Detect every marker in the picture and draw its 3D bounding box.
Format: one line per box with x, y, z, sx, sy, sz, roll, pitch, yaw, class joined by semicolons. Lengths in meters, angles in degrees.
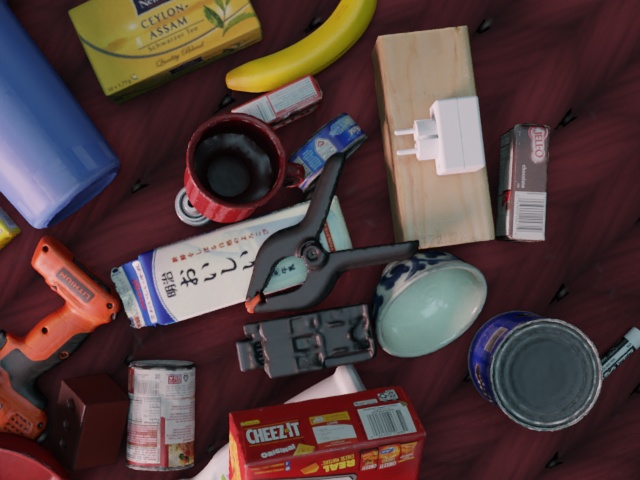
0.282;0.136;1.086;0.121;0.020;0.020;-43;89;-1;marker

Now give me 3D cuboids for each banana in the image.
-0.006;-0.207;1.086;0.198;0.037;0.070;-45;78;-1;banana

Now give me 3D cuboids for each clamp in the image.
-0.007;0.001;1.003;0.171;0.039;0.120;-31;81;3;clamp

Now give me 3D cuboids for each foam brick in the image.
-0.227;0.179;1.051;0.051;0.053;0.078;0;113;-40;foam brick

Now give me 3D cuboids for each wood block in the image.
0.110;-0.096;1.055;0.090;0.091;0.206;-7;89;-1;wood block

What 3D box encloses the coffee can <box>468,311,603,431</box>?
0.203;0.122;1.026;0.103;0.140;0.103;0;89;0;coffee can

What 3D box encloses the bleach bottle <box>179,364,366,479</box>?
-0.057;0.224;1.065;0.251;0.068;0.102;-28;89;2;bleach bottle

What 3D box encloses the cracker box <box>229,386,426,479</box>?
0.000;0.238;0.988;0.164;0.072;0.214;-8;131;-14;cracker box

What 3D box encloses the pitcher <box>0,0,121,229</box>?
-0.317;-0.127;1.041;0.149;0.144;0.243;-37;92;34;pitcher

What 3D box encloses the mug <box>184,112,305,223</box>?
-0.072;-0.063;1.009;0.117;0.082;0.093;0;77;-13;mug

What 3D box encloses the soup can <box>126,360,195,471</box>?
-0.158;0.173;1.062;0.068;0.068;0.102;1;89;0;soup can

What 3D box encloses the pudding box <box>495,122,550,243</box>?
0.200;-0.054;1.054;0.039;0.090;0.113;5;89;2;pudding box

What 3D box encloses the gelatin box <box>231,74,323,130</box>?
-0.041;-0.130;1.065;0.089;0.073;0.030;-25;90;-1;gelatin box

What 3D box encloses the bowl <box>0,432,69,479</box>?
-0.311;0.240;1.047;0.162;0.055;0.162;2;126;2;bowl

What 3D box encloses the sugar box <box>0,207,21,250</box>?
-0.401;0.016;1.078;0.176;0.048;0.093;-41;90;3;sugar box

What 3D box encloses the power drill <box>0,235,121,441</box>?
-0.306;0.087;1.058;0.184;0.057;0.187;42;91;-15;power drill

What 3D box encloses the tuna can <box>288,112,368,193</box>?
0.005;-0.087;1.058;0.086;0.086;0.034;-41;88;-1;tuna can
